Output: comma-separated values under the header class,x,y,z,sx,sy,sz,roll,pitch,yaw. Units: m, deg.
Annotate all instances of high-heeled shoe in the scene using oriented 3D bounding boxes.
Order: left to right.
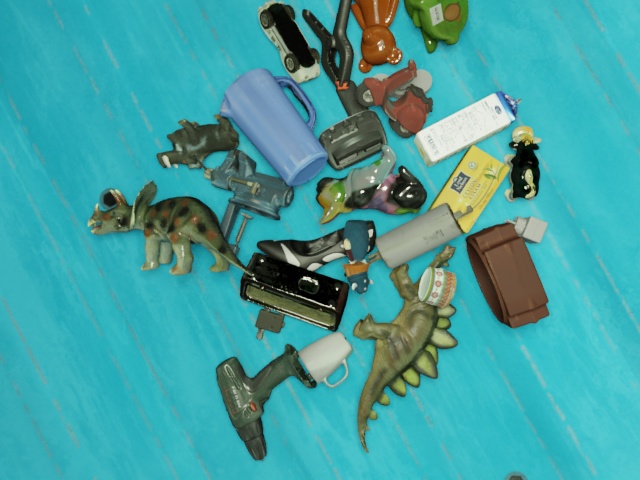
class,x,y,z,sx,sy,sz,roll,pitch,yaw
high-heeled shoe,-0.002,-0.004,1.170,0.249,0.086,0.145,16,109,-13

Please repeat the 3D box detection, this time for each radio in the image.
class,x,y,z,sx,sy,sz,roll,pitch,yaw
radio,-0.054,0.111,1.150,0.230,0.131,0.073,18,63,3

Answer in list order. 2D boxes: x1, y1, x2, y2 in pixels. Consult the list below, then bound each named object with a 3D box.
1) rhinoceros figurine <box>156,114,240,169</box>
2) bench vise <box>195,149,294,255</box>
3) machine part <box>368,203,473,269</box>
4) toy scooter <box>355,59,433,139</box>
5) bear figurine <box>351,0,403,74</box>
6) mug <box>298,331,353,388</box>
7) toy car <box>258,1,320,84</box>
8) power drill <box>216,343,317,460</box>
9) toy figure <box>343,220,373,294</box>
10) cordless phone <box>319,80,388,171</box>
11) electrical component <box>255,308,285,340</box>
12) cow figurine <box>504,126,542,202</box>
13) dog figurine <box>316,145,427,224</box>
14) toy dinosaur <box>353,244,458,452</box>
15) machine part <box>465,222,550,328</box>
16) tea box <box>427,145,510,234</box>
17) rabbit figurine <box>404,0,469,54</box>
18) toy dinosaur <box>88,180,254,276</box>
class,x,y,z,sx,sy,sz,roll,pitch,yaw
rhinoceros figurine,-0.277,-0.217,1.214,0.190,0.073,0.112,-17,97,1
bench vise,-0.180,-0.071,1.179,0.224,0.129,0.240,19,85,6
machine part,0.206,-0.008,1.122,0.243,0.079,0.079,-27,87,18
toy scooter,0.177,-0.303,1.136,0.183,0.075,0.135,31,123,-30
bear figurine,0.111,-0.478,1.170,0.120,0.132,0.195,-2,84,34
mug,0.023,0.257,1.169,0.107,0.080,0.110,-37,61,-3
toy car,-0.069,-0.446,1.205,0.073,0.056,0.201,-28,86,-26
power drill,-0.112,0.342,1.187,0.207,0.086,0.232,-32,84,10
toy figure,0.079,0.036,1.124,0.064,0.058,0.154,-3,98,-11
cordless phone,0.055,-0.262,1.197,0.147,0.088,0.184,-25,76,4
electrical component,-0.110,0.183,1.213,0.063,0.021,0.094,17,89,3
cow figurine,0.437,-0.168,1.152,0.068,0.098,0.167,-1,89,10
dog figurine,0.099,-0.089,1.169,0.219,0.108,0.191,-41,89,6
toy dinosaur,0.174,0.219,1.153,0.199,0.105,0.471,33,90,4
machine part,0.375,0.071,1.097,0.087,0.201,0.201,-23,88,5
tea box,0.321,-0.107,1.172,0.098,0.068,0.169,32,91,3
rabbit figurine,0.248,-0.495,1.156,0.121,0.170,0.159,-34,128,4
toy dinosaur,-0.296,-0.029,1.131,0.405,0.131,0.192,3,101,27
